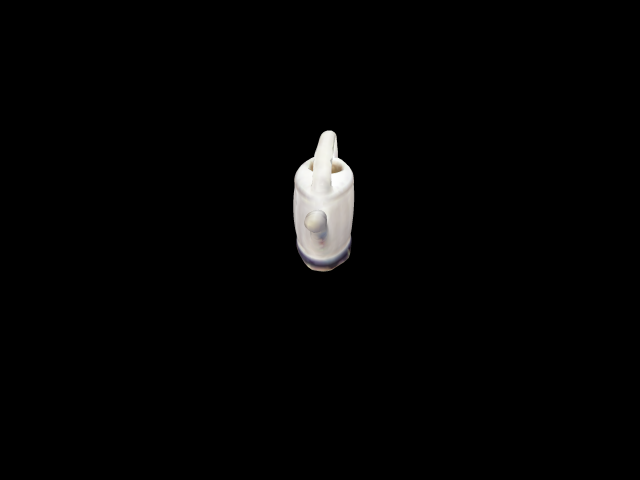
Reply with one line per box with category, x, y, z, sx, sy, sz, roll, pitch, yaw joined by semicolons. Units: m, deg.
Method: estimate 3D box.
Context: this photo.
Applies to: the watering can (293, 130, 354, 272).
watering can;0.003;-0.043;0.850;0.104;0.219;0.356;3;33;5
